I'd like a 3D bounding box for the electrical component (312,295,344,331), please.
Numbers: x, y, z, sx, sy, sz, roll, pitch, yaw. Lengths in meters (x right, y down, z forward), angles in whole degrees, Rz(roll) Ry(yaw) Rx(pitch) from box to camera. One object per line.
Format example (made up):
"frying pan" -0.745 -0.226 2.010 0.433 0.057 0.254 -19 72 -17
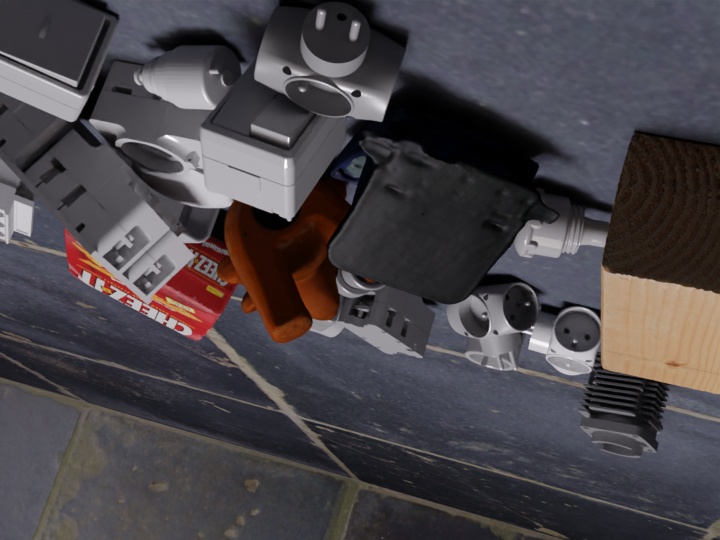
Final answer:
"electrical component" -0.063 0.012 1.036 0.096 0.061 0.061 21 163 -11

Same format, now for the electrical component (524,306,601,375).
"electrical component" 0.178 0.060 0.977 0.079 0.044 0.077 16 163 12

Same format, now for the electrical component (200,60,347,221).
"electrical component" -0.048 -0.090 0.659 0.062 0.096 0.061 21 142 14

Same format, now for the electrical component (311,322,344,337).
"electrical component" -0.064 0.038 1.150 0.077 0.044 0.079 28 161 -30

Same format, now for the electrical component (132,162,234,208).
"electrical component" -0.128 -0.083 0.816 0.080 0.051 0.080 16 163 5

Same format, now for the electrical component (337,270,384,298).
"electrical component" 0.000 0.000 0.964 0.045 0.045 0.055 23 163 -17

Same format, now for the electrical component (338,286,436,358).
"electrical component" 0.028 0.043 1.052 0.050 0.055 0.089 4 158 39

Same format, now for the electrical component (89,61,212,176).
"electrical component" -0.135 -0.103 0.752 0.089 0.055 0.050 13 163 15

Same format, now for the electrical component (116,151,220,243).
"electrical component" -0.176 -0.063 0.927 0.059 0.053 0.095 1 157 44

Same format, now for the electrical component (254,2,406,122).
"electrical component" -0.015 -0.121 0.593 0.077 0.044 0.079 18 163 -1

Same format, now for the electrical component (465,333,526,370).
"electrical component" 0.131 0.067 1.040 0.055 0.047 0.055 16 163 5

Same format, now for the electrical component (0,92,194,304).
"electrical component" -0.212 -0.071 0.804 0.186 0.060 0.105 43 173 22

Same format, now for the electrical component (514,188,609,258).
"electrical component" 0.138 -0.029 0.735 0.062 0.048 0.048 10 163 3

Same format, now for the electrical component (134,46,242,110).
"electrical component" -0.112 -0.124 0.690 0.078 0.040 0.040 7 161 32

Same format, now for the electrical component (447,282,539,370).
"electrical component" 0.122 0.052 0.959 0.044 0.079 0.077 -20 -174 -34

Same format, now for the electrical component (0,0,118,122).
"electrical component" -0.210 -0.146 0.679 0.096 0.061 0.061 23 163 -18

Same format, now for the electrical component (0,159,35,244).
"electrical component" -0.354 -0.075 1.051 0.079 0.063 0.121 22 163 -13
